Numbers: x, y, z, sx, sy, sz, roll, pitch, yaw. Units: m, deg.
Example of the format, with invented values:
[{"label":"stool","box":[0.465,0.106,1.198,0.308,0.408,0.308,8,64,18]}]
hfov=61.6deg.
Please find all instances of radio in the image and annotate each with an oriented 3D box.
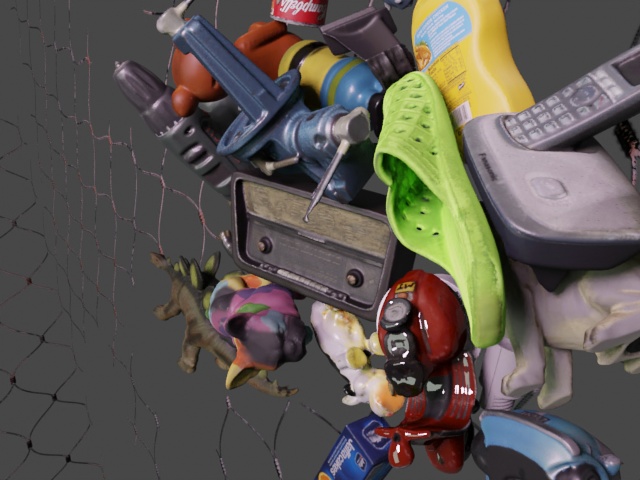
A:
[{"label":"radio","box":[-0.001,-0.002,0.637,0.230,0.073,0.131,19,116,31]}]

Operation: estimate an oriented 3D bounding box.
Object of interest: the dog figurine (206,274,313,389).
[{"label":"dog figurine","box":[-0.096,0.114,0.709,0.192,0.219,0.108,4,98,16]}]

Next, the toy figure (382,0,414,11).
[{"label":"toy figure","box":[0.051,-0.305,0.556,0.064,0.058,0.154,104,145,-75]}]

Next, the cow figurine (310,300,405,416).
[{"label":"cow figurine","box":[0.040,0.147,0.675,0.167,0.068,0.098,66,148,22]}]

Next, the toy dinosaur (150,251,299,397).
[{"label":"toy dinosaur","box":[-0.191,0.143,0.956,0.472,0.105,0.198,41,126,34]}]

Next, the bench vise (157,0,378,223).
[{"label":"bench vise","box":[-0.055,-0.132,0.527,0.240,0.129,0.224,43,176,-23]}]

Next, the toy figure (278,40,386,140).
[{"label":"toy figure","box":[0.025,-0.172,0.605,0.180,0.082,0.089,33,128,46]}]

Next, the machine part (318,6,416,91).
[{"label":"machine part","box":[0.051,-0.200,0.545,0.139,0.084,0.039,-112,9,-46]}]

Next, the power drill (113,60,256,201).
[{"label":"power drill","box":[-0.162,-0.172,0.735,0.086,0.231,0.207,-34,26,15]}]

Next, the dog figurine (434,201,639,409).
[{"label":"dog figurine","box":[0.187,0.016,0.438,0.172,0.121,0.191,-28,52,17]}]

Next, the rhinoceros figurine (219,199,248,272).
[{"label":"rhinoceros figurine","box":[-0.085,-0.022,0.793,0.112,0.073,0.190,59,139,27]}]

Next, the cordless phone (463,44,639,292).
[{"label":"cordless phone","box":[0.198,-0.063,0.355,0.184,0.088,0.147,-32,36,23]}]

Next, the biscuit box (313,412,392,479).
[{"label":"biscuit box","box":[0.041,0.315,0.724,0.063,0.059,0.202,50,134,33]}]

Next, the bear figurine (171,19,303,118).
[{"label":"bear figurine","box":[-0.111,-0.215,0.676,0.132,0.196,0.120,28,124,47]}]

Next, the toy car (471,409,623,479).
[{"label":"toy car","box":[0.202,0.211,0.447,0.109,0.103,0.161,-2,101,61]}]

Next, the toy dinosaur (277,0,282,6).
[{"label":"toy dinosaur","box":[-0.020,-0.461,0.531,0.131,0.192,0.404,17,122,17]}]

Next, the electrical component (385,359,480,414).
[{"label":"electrical component","box":[0.119,0.164,0.595,0.102,0.045,0.078,55,139,28]}]

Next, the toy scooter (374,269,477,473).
[{"label":"toy scooter","box":[0.085,0.119,0.460,0.075,0.135,0.183,-12,87,33]}]
